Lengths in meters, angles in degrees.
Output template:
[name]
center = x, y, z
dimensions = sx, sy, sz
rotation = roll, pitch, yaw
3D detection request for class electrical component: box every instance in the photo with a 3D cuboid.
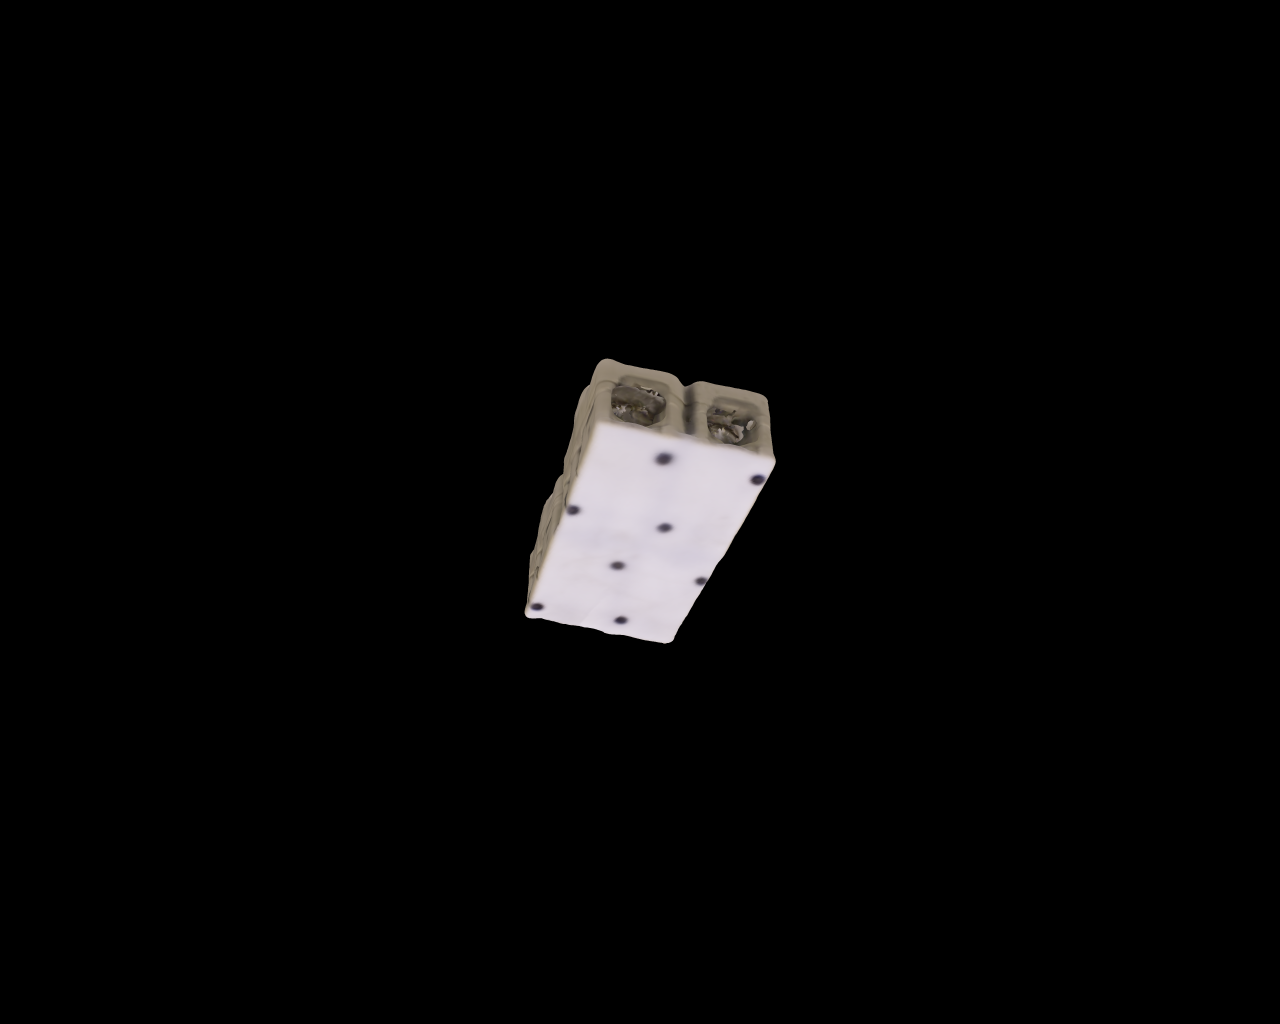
[electrical component]
center = 0.001, -0.003, 0.650
dimensions = 0.105, 0.060, 0.186
rotation = 11, -43, -12
